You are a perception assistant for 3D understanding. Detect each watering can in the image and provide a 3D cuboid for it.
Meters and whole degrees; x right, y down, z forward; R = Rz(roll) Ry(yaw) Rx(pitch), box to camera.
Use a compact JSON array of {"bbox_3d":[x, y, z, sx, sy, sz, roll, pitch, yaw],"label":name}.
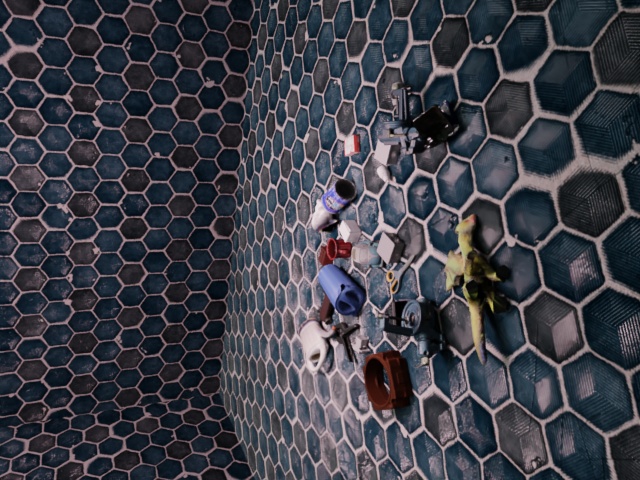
[{"bbox_3d":[-0.012,0.456,2.388,0.229,0.104,0.340,-115,34,-42],"label":"watering can"}]

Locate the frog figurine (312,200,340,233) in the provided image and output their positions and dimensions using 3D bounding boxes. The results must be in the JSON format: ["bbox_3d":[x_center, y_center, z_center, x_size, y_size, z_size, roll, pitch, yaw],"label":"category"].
[{"bbox_3d":[0.007,-0.118,2.336,0.135,0.123,0.162,99,148,-64],"label":"frog figurine"}]

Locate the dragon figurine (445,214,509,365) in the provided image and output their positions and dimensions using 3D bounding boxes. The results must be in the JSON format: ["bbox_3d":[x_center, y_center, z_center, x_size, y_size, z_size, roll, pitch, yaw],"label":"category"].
[{"bbox_3d":[0.436,0.130,1.514,0.244,0.122,0.409,-149,62,-80],"label":"dragon figurine"}]
